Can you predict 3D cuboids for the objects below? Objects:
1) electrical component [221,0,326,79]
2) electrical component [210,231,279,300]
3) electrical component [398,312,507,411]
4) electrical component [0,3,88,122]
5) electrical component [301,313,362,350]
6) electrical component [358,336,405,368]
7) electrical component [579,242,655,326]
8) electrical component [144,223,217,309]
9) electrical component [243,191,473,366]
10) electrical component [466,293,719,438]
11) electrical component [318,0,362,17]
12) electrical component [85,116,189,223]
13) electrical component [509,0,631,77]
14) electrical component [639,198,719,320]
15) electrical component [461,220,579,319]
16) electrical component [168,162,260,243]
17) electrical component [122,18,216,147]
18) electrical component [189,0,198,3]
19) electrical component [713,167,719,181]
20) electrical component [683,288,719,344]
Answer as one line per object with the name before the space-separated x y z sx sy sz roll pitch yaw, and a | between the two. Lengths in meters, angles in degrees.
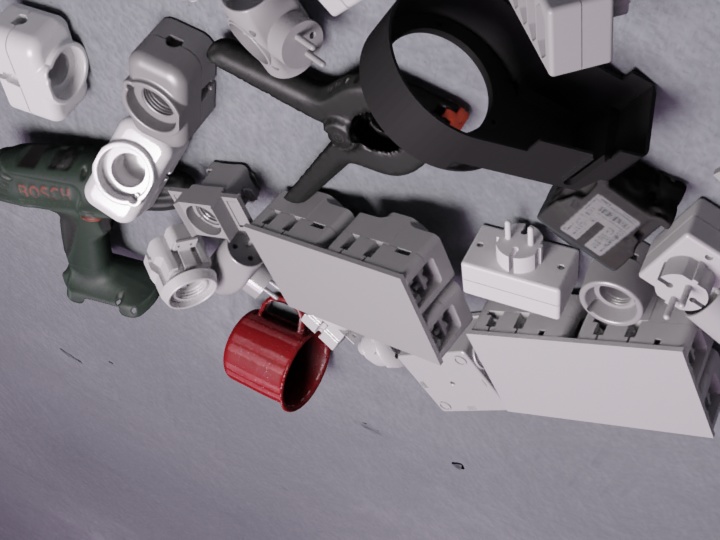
electrical component | -0.053 -0.168 0.765 0.079 0.044 0.077 40 173 33
electrical component | -0.109 0.002 1.066 0.079 0.044 0.077 37 147 -8
electrical component | 0.096 0.089 1.010 0.100 0.048 0.099 -9 130 45
electrical component | -0.283 -0.182 0.955 0.059 0.053 0.095 20 145 18
electrical component | -0.023 0.042 1.046 0.066 0.048 0.055 44 150 5
electrical component | 0.021 0.073 1.057 0.048 0.048 0.062 44 152 -19
electrical component | 0.199 0.010 0.822 0.055 0.047 0.055 21 146 15
electrical component | -0.173 0.001 1.047 0.057 0.058 0.078 62 147 24
electrical component | 0.000 0.000 0.930 0.186 0.060 0.105 19 147 41
electrical component | 0.198 0.072 0.893 0.186 0.060 0.105 3 137 37
electrical component | -0.028 -0.207 0.721 0.065 0.047 0.077 45 150 -20
electrical component | -0.201 -0.093 0.962 0.054 0.059 0.095 34 111 -2
electrical component | 0.134 -0.164 0.630 0.076 0.083 0.047 -14 137 -1
electrical component | 0.232 0.002 0.758 0.047 0.076 0.065 32 147 -1
electrical component | 0.127 -0.011 0.853 0.083 0.047 0.075 17 144 22
electrical component | -0.128 -0.064 0.977 0.081 0.063 0.042 9 140 31
electrical component | -0.157 -0.151 0.890 0.054 0.059 0.095 26 147 8
electrical component | -0.137 -0.231 0.781 0.043 0.043 0.081 6 139 34
electrical component | 0.292 -0.044 0.660 0.121 0.063 0.079 40 146 -13
electrical component | 0.285 0.042 0.798 0.081 0.043 0.043 38 147 -9
